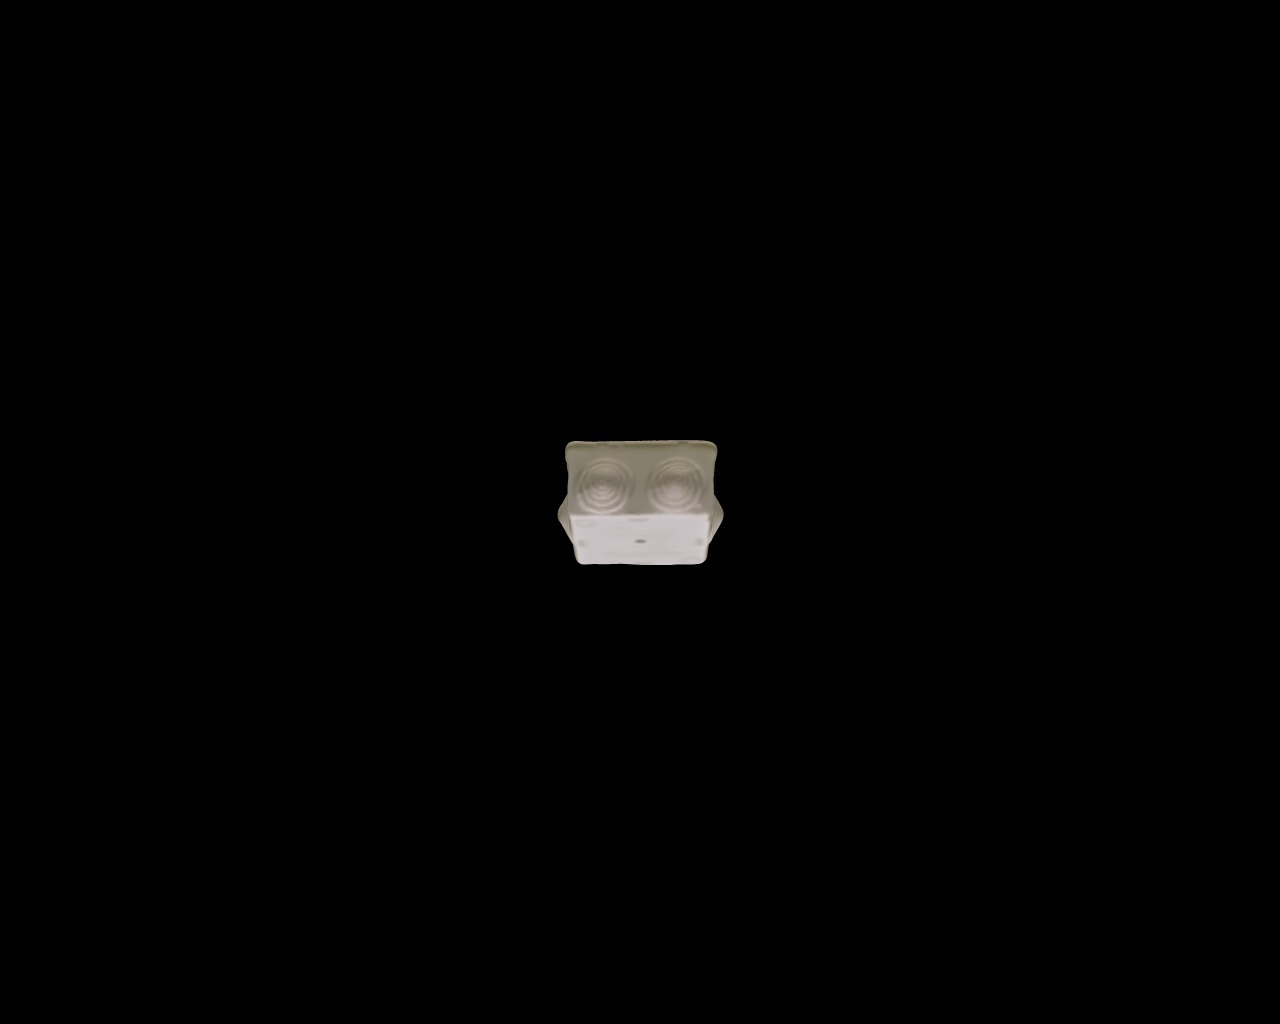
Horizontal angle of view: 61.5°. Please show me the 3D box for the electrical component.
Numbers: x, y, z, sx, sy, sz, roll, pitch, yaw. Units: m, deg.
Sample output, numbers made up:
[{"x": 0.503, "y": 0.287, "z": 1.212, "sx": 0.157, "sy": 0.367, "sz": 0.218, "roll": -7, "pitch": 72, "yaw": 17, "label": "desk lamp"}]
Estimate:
[{"x": 0.001, "y": -0.003, "z": 0.650, "sx": 0.100, "sy": 0.048, "sz": 0.099, "roll": 0, "pitch": -23, "yaw": 0, "label": "electrical component"}]
